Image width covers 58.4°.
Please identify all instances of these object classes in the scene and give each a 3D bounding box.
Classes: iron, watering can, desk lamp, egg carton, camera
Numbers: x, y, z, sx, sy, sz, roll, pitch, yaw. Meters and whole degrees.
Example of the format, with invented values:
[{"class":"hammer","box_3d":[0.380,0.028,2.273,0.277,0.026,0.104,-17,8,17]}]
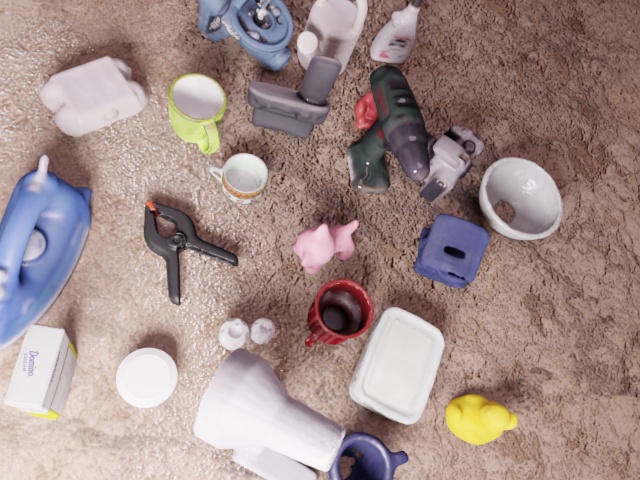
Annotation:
[{"class":"iron","box_3d":[-0.402,0.013,0.780,0.119,0.141,0.258,14,66,-10]},{"class":"watering can","box_3d":[0.025,-0.386,1.036,0.101,0.194,0.173,21,64,-7]},{"class":"desk lamp","box_3d":[-0.060,0.243,0.747,0.203,0.213,0.118,30,64,-3]},{"class":"egg carton","box_3d":[-0.364,-0.231,0.930,0.150,0.069,0.107,-32,80,-25]},{"class":"camera","box_3d":[0.214,-0.167,1.054,0.137,0.100,0.143,39,64,2]}]

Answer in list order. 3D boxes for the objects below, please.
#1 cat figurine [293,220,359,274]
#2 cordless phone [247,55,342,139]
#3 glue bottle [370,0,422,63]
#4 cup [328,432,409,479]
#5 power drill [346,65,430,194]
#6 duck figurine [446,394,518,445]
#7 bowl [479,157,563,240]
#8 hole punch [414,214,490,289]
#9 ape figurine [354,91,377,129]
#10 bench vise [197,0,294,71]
[{"class":"cat figurine","box_3d":[0.008,0.003,0.917,0.128,0.117,0.067,-26,78,-24]},{"class":"cordless phone","box_3d":[-0.044,-0.265,0.972,0.148,0.185,0.094,8,67,-13]},{"class":"glue bottle","box_3d":[0.158,-0.407,1.095,0.078,0.173,0.037,-1,69,-16]},{"class":"cup","box_3d":[0.059,0.321,0.816,0.118,0.095,0.091,-7,71,-19]},{"class":"power drill","box_3d":[0.114,-0.163,0.964,0.076,0.208,0.229,-3,69,-17]},{"class":"duck figurine","box_3d":[0.256,0.278,0.896,0.105,0.086,0.077,14,66,-10]},{"class":"bowl","box_3d":[0.362,-0.067,1.072,0.168,0.074,0.167,6,67,-14]},{"class":"hole punch","box_3d":[0.229,0.021,0.989,0.109,0.091,0.101,20,65,-8]},{"class":"ape figurine","box_3d":[0.109,-0.251,1.063,0.078,0.092,0.076,28,64,-3]},{"class":"bench vise","box_3d":[-0.132,-0.405,0.983,0.207,0.219,0.121,16,65,-9]}]
